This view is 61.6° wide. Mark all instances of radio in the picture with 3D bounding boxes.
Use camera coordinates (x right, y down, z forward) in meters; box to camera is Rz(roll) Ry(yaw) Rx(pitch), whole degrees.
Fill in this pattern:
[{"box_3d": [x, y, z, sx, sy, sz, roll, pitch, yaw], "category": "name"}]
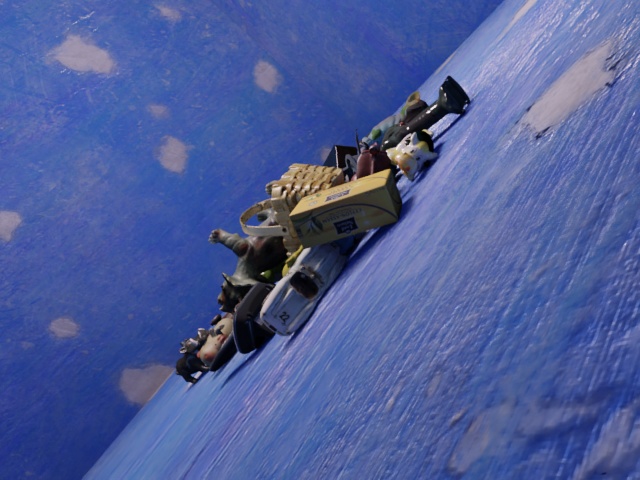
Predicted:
[{"box_3d": [0.043, -0.159, 1.573, 0.229, 0.073, 0.131, 121, 148, -55], "category": "radio"}]

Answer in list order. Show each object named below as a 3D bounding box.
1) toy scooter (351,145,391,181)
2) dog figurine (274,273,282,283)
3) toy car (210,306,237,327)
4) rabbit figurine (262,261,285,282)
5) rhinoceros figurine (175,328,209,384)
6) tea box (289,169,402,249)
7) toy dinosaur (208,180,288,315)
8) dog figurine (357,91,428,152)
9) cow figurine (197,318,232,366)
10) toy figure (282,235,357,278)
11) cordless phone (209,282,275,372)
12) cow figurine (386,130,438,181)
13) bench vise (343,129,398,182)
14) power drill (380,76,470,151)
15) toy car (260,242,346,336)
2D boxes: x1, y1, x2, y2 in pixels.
[{"box_3d": [0.096, -0.114, 1.017, 0.184, 0.075, 0.135, -91, 2, -77], "category": "toy scooter"}, {"box_3d": [-0.135, 0.093, 1.548, 0.190, 0.121, 0.172, 93, -157, -52], "category": "dog figurine"}, {"box_3d": [-0.223, 0.198, 1.503, 0.202, 0.089, 0.053, -47, 1, -1], "category": "toy car"}, {"box_3d": [-0.086, 0.026, 1.361, 0.121, 0.159, 0.170, -1, -5, -29], "category": "rabbit figurine"}, {"box_3d": [-0.354, 0.328, 1.541, 0.190, 0.112, 0.073, -55, -1, 34], "category": "rhinoceros figurine"}, {"box_3d": [0.045, -0.052, 0.896, 0.170, 0.068, 0.098, -16, 17, 17], "category": "tea box"}, {"box_3d": [-0.107, -0.005, 1.244, 0.405, 0.192, 0.131, -46, -19, -12], "category": "toy dinosaur"}, {"box_3d": [0.218, -0.304, 1.489, 0.219, 0.108, 0.191, -45, 2, -5], "category": "dog figurine"}, {"box_3d": [-0.248, 0.258, 1.357, 0.127, 0.085, 0.195, -54, 3, 16], "category": "cow figurine"}, {"box_3d": [0.004, 0.022, 1.010, 0.180, 0.082, 0.089, -53, -5, -4], "category": "toy figure"}, {"box_3d": [-0.155, 0.188, 1.101, 0.184, 0.089, 0.146, -50, 4, 31], "category": "cordless phone"}, {"box_3d": [0.181, -0.165, 1.006, 0.098, 0.068, 0.167, -41, 8, 12], "category": "cow figurine"}, {"box_3d": [0.070, -0.147, 1.252, 0.241, 0.128, 0.224, -24, 29, -3], "category": "bench vise"}, {"box_3d": [0.218, -0.260, 1.167, 0.207, 0.086, 0.232, -30, 14, 34], "category": "power drill"}, {"box_3d": [-0.025, 0.072, 0.901, 0.202, 0.073, 0.056, -52, 3, -33], "category": "toy car"}]
